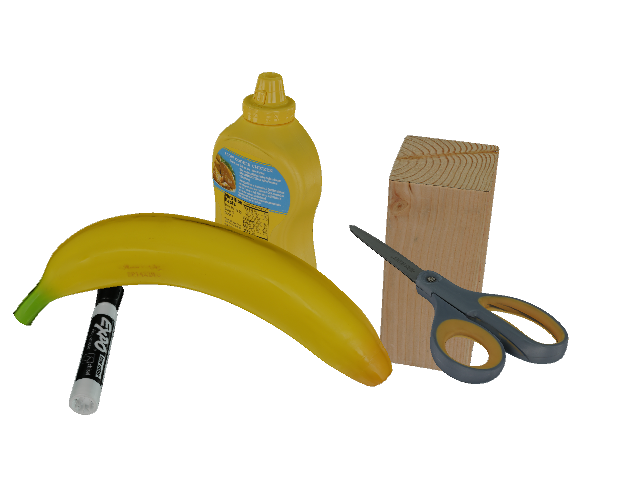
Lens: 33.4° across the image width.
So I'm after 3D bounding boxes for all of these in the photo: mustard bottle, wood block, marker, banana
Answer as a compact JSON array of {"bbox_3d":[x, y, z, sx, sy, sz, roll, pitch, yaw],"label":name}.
[{"bbox_3d":[-0.044,-0.040,0.853,0.096,0.192,0.058,23,33,33],"label":"mustard bottle"},{"bbox_3d":[0.111,0.015,1.016,0.091,0.206,0.090,8,34,11],"label":"wood block"},{"bbox_3d":[-0.151,0.068,0.726,0.020,0.020,0.121,0,37,0],"label":"marker"},{"bbox_3d":[-0.056,0.024,0.553,0.198,0.070,0.037,10,12,3],"label":"banana"}]

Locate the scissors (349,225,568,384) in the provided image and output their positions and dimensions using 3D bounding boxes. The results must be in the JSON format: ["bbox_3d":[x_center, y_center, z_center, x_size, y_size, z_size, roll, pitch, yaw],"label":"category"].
[{"bbox_3d":[0.069,0.042,0.725,0.202,0.016,0.096,24,40,34],"label":"scissors"}]
